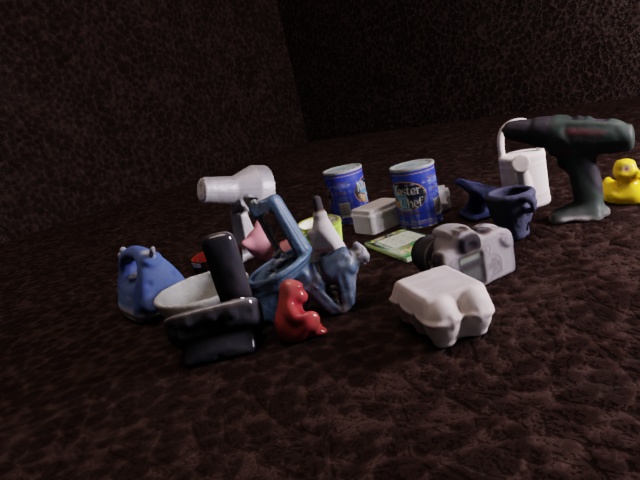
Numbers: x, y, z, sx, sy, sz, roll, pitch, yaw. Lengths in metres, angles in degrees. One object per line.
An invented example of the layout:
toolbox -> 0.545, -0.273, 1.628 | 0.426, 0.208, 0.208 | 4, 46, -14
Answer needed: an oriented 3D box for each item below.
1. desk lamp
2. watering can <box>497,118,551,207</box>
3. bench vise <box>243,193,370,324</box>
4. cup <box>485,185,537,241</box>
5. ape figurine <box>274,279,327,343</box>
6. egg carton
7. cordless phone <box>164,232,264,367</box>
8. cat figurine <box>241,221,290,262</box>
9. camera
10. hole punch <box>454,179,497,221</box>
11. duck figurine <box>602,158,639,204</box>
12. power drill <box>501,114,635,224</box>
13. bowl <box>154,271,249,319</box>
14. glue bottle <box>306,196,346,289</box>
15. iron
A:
desk lamp -> -0.197, -0.060, 1.358 | 0.204, 0.214, 0.117 | -22, 18, -31
watering can -> 0.447, -0.170, 1.260 | 0.101, 0.194, 0.173 | -13, 15, 1
bench vise -> -0.035, 0.016, 0.932 | 0.207, 0.220, 0.121 | -16, 15, -11
cup -> 0.367, -0.046, 1.065 | 0.092, 0.095, 0.117 | -17, 16, -15
ape figurine -> -0.036, 0.103, 0.865 | 0.076, 0.092, 0.077 | -14, 15, -3
egg carton -> 0.167, 0.088, 0.793 | 0.107, 0.069, 0.150 | -17, 16, -15
cordless phone -> -0.169, 0.084, 0.865 | 0.147, 0.185, 0.094 | -15, 15, -6
cat figurine -> -0.100, 0.011, 1.204 | 0.128, 0.118, 0.067 | -17, 16, -14
camera -> 0.224, 0.017, 0.946 | 0.143, 0.101, 0.136 | -19, 16, -23
hole punch -> 0.360, -0.100, 1.277 | 0.101, 0.091, 0.108 | -14, 15, -4
duck figurine -> 0.613, -0.122, 1.156 | 0.077, 0.086, 0.104 | -17, 16, -15
power drill -> 0.478, -0.141, 1.101 | 0.228, 0.208, 0.076 | -5, 17, 26
bowl -> -0.196, 0.113, 0.994 | 0.167, 0.075, 0.167 | -12, 15, 4
glue bottle -> 0.009, 0.004, 1.031 | 0.078, 0.173, 0.037 | -8, 16, 19
iron -> -0.364, 0.071, 1.157 | 0.119, 0.141, 0.257 | -24, 19, -36
